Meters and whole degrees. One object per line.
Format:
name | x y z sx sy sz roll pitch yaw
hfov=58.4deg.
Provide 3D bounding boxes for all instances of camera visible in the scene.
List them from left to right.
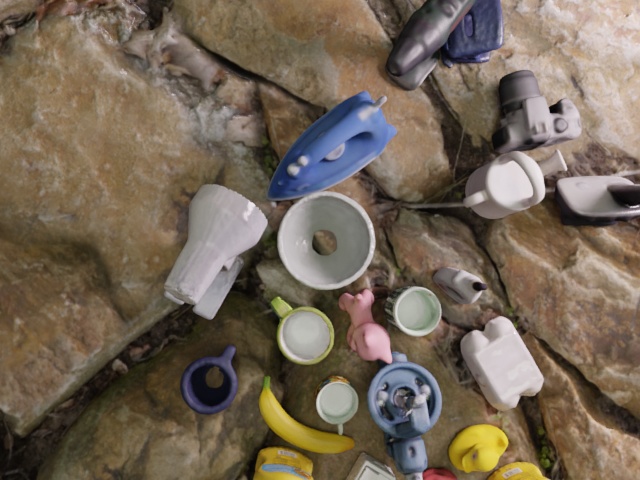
camera | 0.383 -0.235 1.024 0.143 0.100 0.137 -10 86 -4

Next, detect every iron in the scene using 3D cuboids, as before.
iron | 0.012 -0.155 0.974 0.258 0.141 0.118 -38 89 -5

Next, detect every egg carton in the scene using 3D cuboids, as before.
egg carton | 0.316 0.217 1.003 0.107 0.069 0.150 -31 88 -5

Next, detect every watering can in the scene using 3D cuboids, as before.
watering can | 0.327 -0.101 0.964 0.101 0.194 0.173 44 85 1

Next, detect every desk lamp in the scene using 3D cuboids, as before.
desk lamp | -0.174 0.026 0.913 0.118 0.213 0.203 28 85 -1

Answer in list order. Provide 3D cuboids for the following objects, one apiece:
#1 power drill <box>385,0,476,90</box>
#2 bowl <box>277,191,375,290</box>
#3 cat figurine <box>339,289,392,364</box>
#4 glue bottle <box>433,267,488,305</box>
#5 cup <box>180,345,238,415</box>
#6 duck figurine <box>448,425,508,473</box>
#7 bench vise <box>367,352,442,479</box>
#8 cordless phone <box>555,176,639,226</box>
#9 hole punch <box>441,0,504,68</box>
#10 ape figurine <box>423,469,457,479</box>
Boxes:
power drill | 0.174 -0.334 0.964 0.075 0.208 0.230 37 84 0
bowl | 0.009 0.004 0.996 0.167 0.074 0.167 0 86 -4
cat figurine | 0.078 0.149 0.968 0.067 0.117 0.128 -14 87 -4
glue bottle | 0.243 0.076 0.956 0.078 0.173 0.037 37 85 0
cup | -0.173 0.225 0.958 0.091 0.095 0.118 30 85 -1
duck figurine | 0.279 0.365 0.981 0.104 0.086 0.077 -24 87 -5
bench vise | 0.153 0.291 0.911 0.121 0.219 0.207 -25 88 -5
cordless phone | 0.504 -0.078 0.978 0.147 0.185 0.094 -5 86 -4
hole punch | 0.271 -0.378 1.033 0.101 0.091 0.109 -3 86 -4
ape figurine | 0.206 0.432 0.969 0.076 0.092 0.078 -26 88 -5
